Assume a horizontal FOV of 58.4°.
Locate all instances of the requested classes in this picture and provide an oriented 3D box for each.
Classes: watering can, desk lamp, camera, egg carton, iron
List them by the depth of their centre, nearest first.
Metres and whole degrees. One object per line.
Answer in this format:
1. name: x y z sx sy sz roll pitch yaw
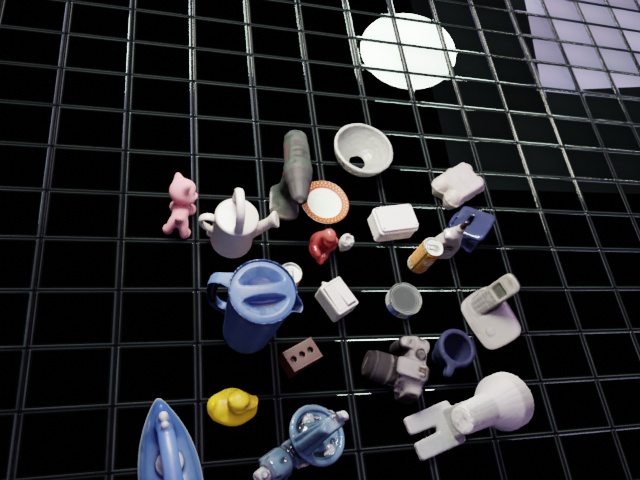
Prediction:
1. iron: -0.279 0.405 1.054 0.119 0.141 0.258 -9 65 -21
2. desk lamp: 0.317 0.375 1.212 0.204 0.213 0.118 -15 67 -24
3. camera: 0.171 0.278 1.287 0.137 0.100 0.143 18 58 -7
4. watering can: -0.183 -0.046 1.301 0.173 0.194 0.101 -18 68 -25
5. egg carton: 0.387 -0.153 1.610 0.151 0.069 0.107 -31 75 -29

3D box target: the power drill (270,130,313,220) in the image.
1. power drill: -0.066 -0.138 1.379 0.076 0.208 0.229 5 61 -14

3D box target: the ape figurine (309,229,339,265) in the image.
1. ape figurine: 0.013 0.005 1.394 0.078 0.092 0.076 -12 66 -22

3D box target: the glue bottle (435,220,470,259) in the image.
1. glue bottle: 0.332 -0.004 1.450 0.078 0.173 0.037 1 62 -16

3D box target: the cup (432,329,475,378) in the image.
1. cup: 0.297 0.276 1.331 0.091 0.095 0.118 26 58 -2

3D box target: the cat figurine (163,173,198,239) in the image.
1. cat figurine: -0.320 -0.086 1.325 0.067 0.117 0.128 10 60 -12

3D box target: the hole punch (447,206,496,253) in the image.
1. hole punch: 0.400 -0.036 1.537 0.101 0.091 0.109 36 58 5

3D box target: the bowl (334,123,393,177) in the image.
1. bowl: 0.110 -0.232 1.565 0.168 0.074 0.167 8 60 -13

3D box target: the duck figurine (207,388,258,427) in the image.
1. duck figurine: -0.174 0.332 1.159 0.105 0.086 0.077 3 61 -15

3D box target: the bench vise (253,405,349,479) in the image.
1. bench vise: -0.021 0.399 1.091 0.121 0.219 0.208 38 58 6

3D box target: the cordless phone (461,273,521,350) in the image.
1. cordless phone: 0.436 0.170 1.379 0.094 0.185 0.147 -23 71 -26
